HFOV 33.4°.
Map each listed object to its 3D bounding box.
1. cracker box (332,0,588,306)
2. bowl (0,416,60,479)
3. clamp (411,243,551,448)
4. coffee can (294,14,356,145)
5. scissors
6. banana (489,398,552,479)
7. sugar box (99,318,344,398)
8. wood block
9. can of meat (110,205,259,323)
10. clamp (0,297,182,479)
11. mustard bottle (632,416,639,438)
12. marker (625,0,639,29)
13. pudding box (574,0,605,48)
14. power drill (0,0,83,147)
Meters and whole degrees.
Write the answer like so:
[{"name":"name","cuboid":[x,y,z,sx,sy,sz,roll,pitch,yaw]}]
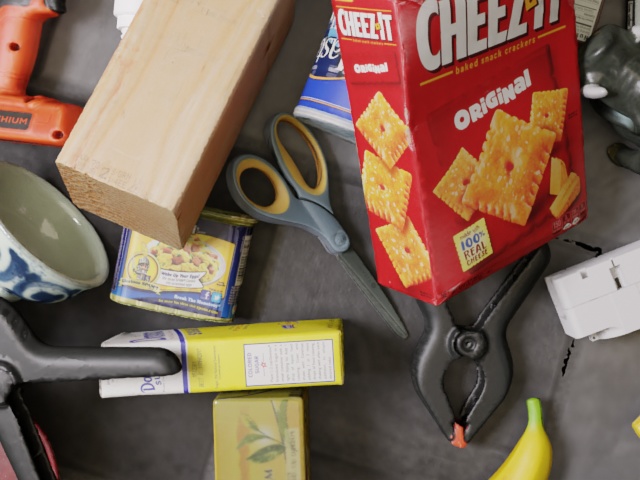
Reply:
[{"name":"cracker box","cuboid":[0.105,-0.086,0.731,0.163,0.072,0.214,-25,118,-31]},{"name":"bowl","cuboid":[-0.274,0.187,0.829,0.162,0.055,0.162,0,91,2]},{"name":"clamp","cuboid":[0.102,0.070,0.822,0.120,0.039,0.171,13,91,3]},{"name":"coffee can","cuboid":[0.052,-0.139,0.789,0.103,0.103,0.140,21,91,1]},{"name":"scissors","cuboid":[-0.005,0.001,0.813,0.096,0.016,0.202,-24,93,-33]},{"name":"banana","cuboid":[0.109,0.207,0.828,0.198,0.037,0.070,-37,72,1]},{"name":"sugar box","cuboid":[-0.070,0.087,0.802,0.176,0.093,0.048,-1,91,2]},{"name":"wood block","cuboid":[-0.098,-0.110,0.768,0.090,0.091,0.206,23,72,4]},{"name":"can of meat","cuboid":[-0.105,0.013,0.820,0.102,0.057,0.084,12,93,2]},{"name":"clamp","cuboid":[-0.210,0.093,0.750,0.210,0.036,0.165,40,99,2]},{"name":"mustard bottle","cuboid":[0.320,0.094,0.806,0.191,0.058,0.096,-34,90,2]},{"name":"marker","cuboid":[0.246,-0.204,0.822,0.020,0.020,0.121,1,91,2]},{"name":"pudding box","cuboid":[0.177,-0.209,0.816,0.090,0.039,0.113,17,94,1]},{"name":"power drill","cuboid":[-0.198,-0.164,0.801,0.185,0.057,0.187,6,90,23]}]
